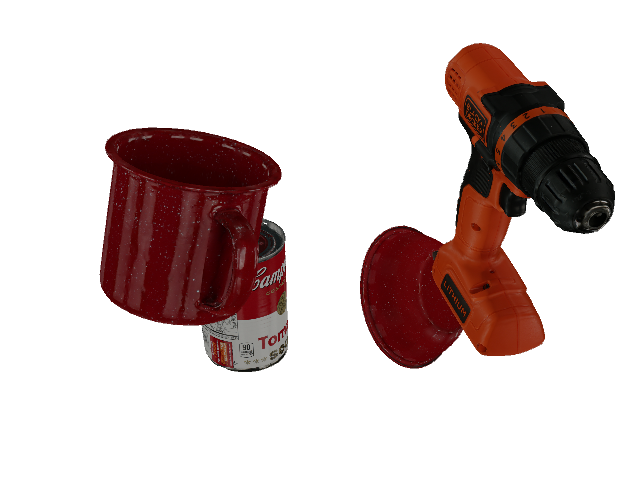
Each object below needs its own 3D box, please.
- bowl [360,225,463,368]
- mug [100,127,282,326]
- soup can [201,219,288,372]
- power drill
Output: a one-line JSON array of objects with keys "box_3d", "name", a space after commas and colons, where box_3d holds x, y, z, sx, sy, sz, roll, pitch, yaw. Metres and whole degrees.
[{"box_3d": [0.118, 0.060, 1.180, 0.161, 0.162, 0.055, 0, -8, -45], "name": "bowl"}, {"box_3d": [-0.067, -0.002, 0.563, 0.093, 0.081, 0.117, -5, 27, -36], "name": "mug"}, {"box_3d": [-0.059, 0.042, 0.822, 0.068, 0.102, 0.068, -1, 30, 0], "name": "soup can"}, {"box_3d": [0.129, -0.014, 0.712, 0.057, 0.188, 0.184, -7, 40, -13], "name": "power drill"}]
